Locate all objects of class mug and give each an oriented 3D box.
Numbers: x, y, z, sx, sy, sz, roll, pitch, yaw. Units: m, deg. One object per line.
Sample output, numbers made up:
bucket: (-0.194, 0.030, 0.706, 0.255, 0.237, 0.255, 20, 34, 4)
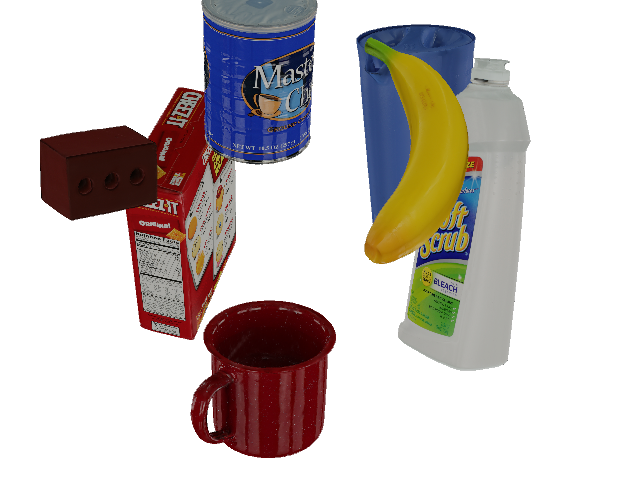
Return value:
mug: (-0.045, 0.105, 0.758, 0.093, 0.081, 0.117, 23, 34, 34)

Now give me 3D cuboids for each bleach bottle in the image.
bleach bottle: (0.123, -0.025, 0.888, 0.067, 0.251, 0.103, -4, 16, -31)

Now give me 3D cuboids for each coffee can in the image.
coffee can: (-0.057, -0.157, 0.985, 0.103, 0.140, 0.103, 2, 37, -2)

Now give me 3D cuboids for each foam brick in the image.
foam brick: (-0.175, -0.055, 0.840, 0.078, 0.053, 0.051, -15, 31, -33)

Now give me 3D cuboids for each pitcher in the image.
pitcher: (0.119, -0.127, 1.249, 0.149, 0.243, 0.145, -5, 25, -5)

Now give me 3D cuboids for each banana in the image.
banana: (0.062, -0.057, 0.688, 0.069, 0.197, 0.037, 2, -42, -1)

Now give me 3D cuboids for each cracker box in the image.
cracker box: (-0.145, -0.028, 1.132, 0.072, 0.214, 0.164, 11, 45, 9)
